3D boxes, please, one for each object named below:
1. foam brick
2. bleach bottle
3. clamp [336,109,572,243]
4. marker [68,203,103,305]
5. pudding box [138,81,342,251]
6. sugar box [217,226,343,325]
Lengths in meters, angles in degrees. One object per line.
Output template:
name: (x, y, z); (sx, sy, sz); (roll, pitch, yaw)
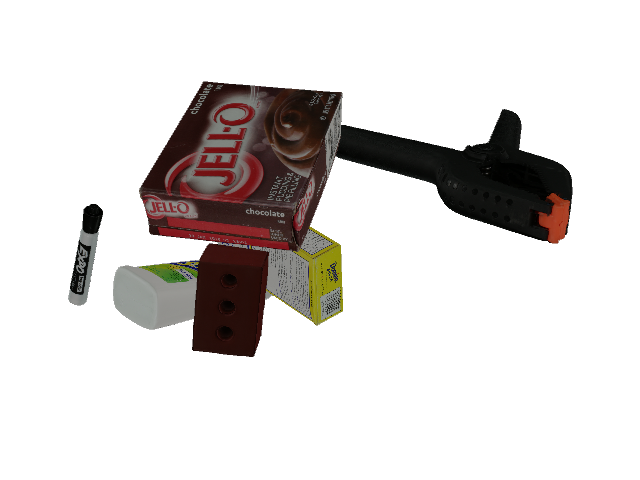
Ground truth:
foam brick: (-0.073, 0.048, 0.872); (0.053, 0.078, 0.051); (6, 14, 3)
bleach bottle: (-0.147, 0.057, 1.437); (0.250, 0.068, 0.103); (-11, 26, -43)
clamp: (0.106, -0.051, 0.769); (0.164, 0.036, 0.210); (-6, 25, -14)
marker: (-0.231, 0.014, 1.051); (0.020, 0.121, 0.020); (12, 36, -9)
pudding box: (-0.042, -0.046, 0.617); (0.090, 0.039, 0.113); (7, 40, 13)
sugar box: (-0.048, 0.013, 1.186); (0.048, 0.093, 0.176); (-25, 41, -31)
